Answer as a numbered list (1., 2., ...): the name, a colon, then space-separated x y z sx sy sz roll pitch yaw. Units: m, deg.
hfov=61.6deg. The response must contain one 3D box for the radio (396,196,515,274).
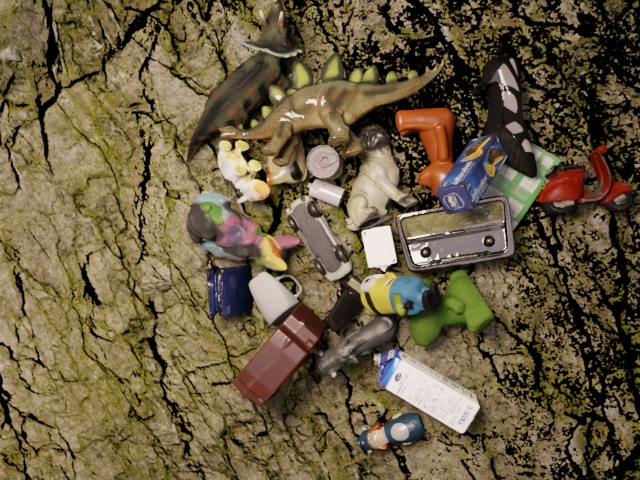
1. radio: 0.283 -0.010 1.127 0.230 0.073 0.131 -10 93 14

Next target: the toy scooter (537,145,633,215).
1. toy scooter: 0.534 -0.121 1.089 0.184 0.075 0.135 -4 92 6

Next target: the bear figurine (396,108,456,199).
1. bear figurine: 0.231 -0.170 1.120 0.132 0.120 0.195 -2 97 13

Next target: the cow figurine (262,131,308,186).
1. cow figurine: -0.064 -0.220 1.175 0.127 0.085 0.194 -5 100 -8

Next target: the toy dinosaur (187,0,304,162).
1. toy dinosaur: -0.170 -0.312 1.141 0.131 0.192 0.405 42 96 8

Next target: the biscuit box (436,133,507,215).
1. biscuit box: 0.298 -0.131 1.050 0.063 0.203 0.059 -7 123 44

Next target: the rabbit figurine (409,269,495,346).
1. rabbit figurine: 0.255 0.148 1.121 0.170 0.121 0.159 -33 80 9

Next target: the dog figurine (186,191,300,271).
1. dog figurine: -0.159 -0.008 1.162 0.219 0.191 0.108 15 60 17

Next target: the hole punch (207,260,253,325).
1. hole punch: -0.202 0.112 1.202 0.092 0.116 0.142 1 93 1

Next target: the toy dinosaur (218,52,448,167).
1. toy dinosaur: 0.026 -0.266 1.066 0.472 0.105 0.198 -8 76 6

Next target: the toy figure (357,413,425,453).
1. toy figure: 0.152 0.423 1.180 0.154 0.057 0.064 -23 50 11

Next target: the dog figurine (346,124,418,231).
1. dog figurine: 0.100 -0.134 1.160 0.172 0.121 0.190 -28 73 6

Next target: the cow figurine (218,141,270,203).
1. cow figurine: -0.171 -0.133 1.179 0.167 0.068 0.098 58 142 26

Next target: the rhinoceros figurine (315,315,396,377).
1. rhinoceros figurine: 0.079 0.230 1.158 0.190 0.112 0.073 -30 89 1

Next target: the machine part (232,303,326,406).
1. machine part: -0.080 0.240 1.138 0.087 0.201 0.201 39 97 4

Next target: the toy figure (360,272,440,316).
1. toy figure: 0.158 0.116 1.097 0.180 0.082 0.089 3 93 45

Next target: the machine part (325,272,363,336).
1. machine part: 0.059 0.140 1.173 0.084 0.039 0.139 35 65 1

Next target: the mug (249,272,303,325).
1. mug: -0.101 0.117 1.201 0.109 0.080 0.107 -41 80 -3

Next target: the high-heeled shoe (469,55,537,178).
1. high-heeled shoe: 0.408 -0.259 1.115 0.145 0.086 0.248 -37 95 -18

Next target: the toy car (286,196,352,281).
1. toy car: -0.002 -0.004 1.192 0.073 0.056 0.201 -33 85 15
